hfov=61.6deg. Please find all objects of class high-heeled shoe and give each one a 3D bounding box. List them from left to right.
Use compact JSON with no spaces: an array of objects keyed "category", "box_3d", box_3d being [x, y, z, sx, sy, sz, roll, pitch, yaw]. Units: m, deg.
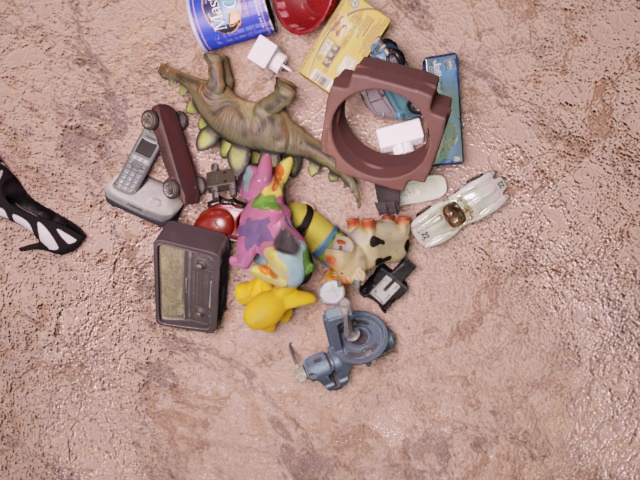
[{"category":"high-heeled shoe","box_3d":[-0.590,-0.081,1.106,0.145,0.086,0.248,-16,103,3]}]

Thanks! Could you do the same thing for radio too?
[{"category":"radio","box_3d":[-0.255,0.081,1.072,0.131,0.073,0.229,12,128,1]}]

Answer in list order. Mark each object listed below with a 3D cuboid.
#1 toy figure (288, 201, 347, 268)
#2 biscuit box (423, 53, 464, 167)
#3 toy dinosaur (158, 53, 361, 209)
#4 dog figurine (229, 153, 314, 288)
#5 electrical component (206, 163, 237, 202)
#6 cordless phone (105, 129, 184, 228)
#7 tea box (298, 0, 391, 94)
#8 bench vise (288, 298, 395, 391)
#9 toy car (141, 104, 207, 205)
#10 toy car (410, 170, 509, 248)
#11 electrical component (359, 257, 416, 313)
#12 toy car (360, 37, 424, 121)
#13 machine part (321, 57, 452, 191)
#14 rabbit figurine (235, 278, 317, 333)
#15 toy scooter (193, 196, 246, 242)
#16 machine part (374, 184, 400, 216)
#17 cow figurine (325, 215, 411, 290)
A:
[{"category":"toy figure","box_3d":[0.000,-0.006,1.065,0.180,0.089,0.082,42,95,-2]},{"category":"biscuit box","box_3d":[0.231,-0.242,1.010,0.063,0.059,0.202,-5,101,6]},{"category":"toy dinosaur","box_3d":[-0.112,-0.216,1.028,0.472,0.105,0.198,26,112,6]},{"category":"dog figurine","box_3d":[-0.079,-0.042,0.971,0.192,0.108,0.219,21,105,32]},{"category":"electrical component","box_3d":[-0.192,-0.118,1.066,0.063,0.094,0.021,-11,144,-1]},{"category":"cordless phone","box_3d":[-0.328,-0.128,1.079,0.147,0.088,0.184,24,84,0]},{"category":"tea box","box_3d":[0.044,-0.356,0.997,0.098,0.068,0.169,35,101,-5]},{"category":"bench vise","box_3d":[0.040,0.199,1.064,0.224,0.129,0.240,-12,138,0]},{"category":"toy car","box_3d":[-0.284,-0.164,1.045,0.053,0.089,0.202,-15,93,32]},{"category":"toy car","box_3d":[0.271,-0.059,1.048,0.202,0.056,0.073,-33,98,11]},{"category":"electrical component","box_3d":[0.142,0.082,1.092,0.075,0.048,0.119,36,102,-4]},{"category":"toy car","box_3d":[0.123,-0.275,0.971,0.103,0.109,0.161,-31,127,15]},{"category":"machine part","box_3d":[0.112,-0.198,0.926,0.201,0.087,0.201,18,136,9]},{"category":"rabbit figurine","box_3d":[-0.090,0.126,1.059,0.162,0.173,0.121,-24,95,14]},{"category":"toy scooter","box_3d":[-0.157,-0.045,1.077,0.184,0.075,0.135,12,103,0]},{"category":"machine part","box_3d":[0.131,-0.108,1.024,0.084,0.139,0.039,10,147,-2]},{"category":"cow figurine","box_3d":[0.089,0.020,1.015,0.195,0.086,0.127,-9,96,-39]}]
